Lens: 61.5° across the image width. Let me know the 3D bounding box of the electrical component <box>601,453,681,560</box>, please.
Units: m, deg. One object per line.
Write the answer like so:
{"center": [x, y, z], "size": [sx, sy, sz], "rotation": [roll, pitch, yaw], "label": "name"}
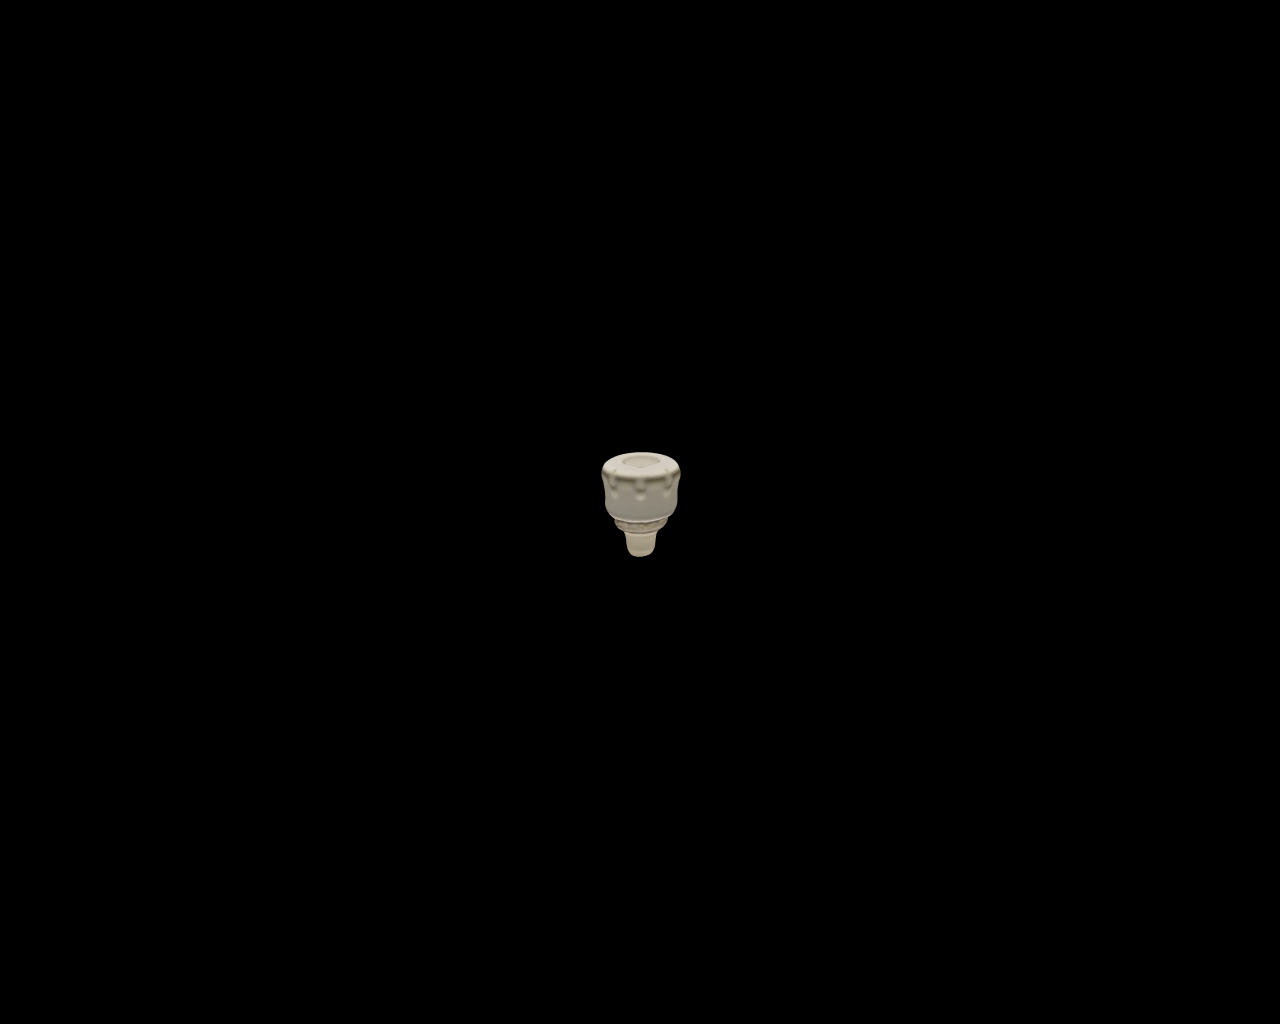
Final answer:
{"center": [0.001, -0.003, 0.650], "size": [0.048, 0.062, 0.048], "rotation": [0, 18, 0], "label": "electrical component"}
